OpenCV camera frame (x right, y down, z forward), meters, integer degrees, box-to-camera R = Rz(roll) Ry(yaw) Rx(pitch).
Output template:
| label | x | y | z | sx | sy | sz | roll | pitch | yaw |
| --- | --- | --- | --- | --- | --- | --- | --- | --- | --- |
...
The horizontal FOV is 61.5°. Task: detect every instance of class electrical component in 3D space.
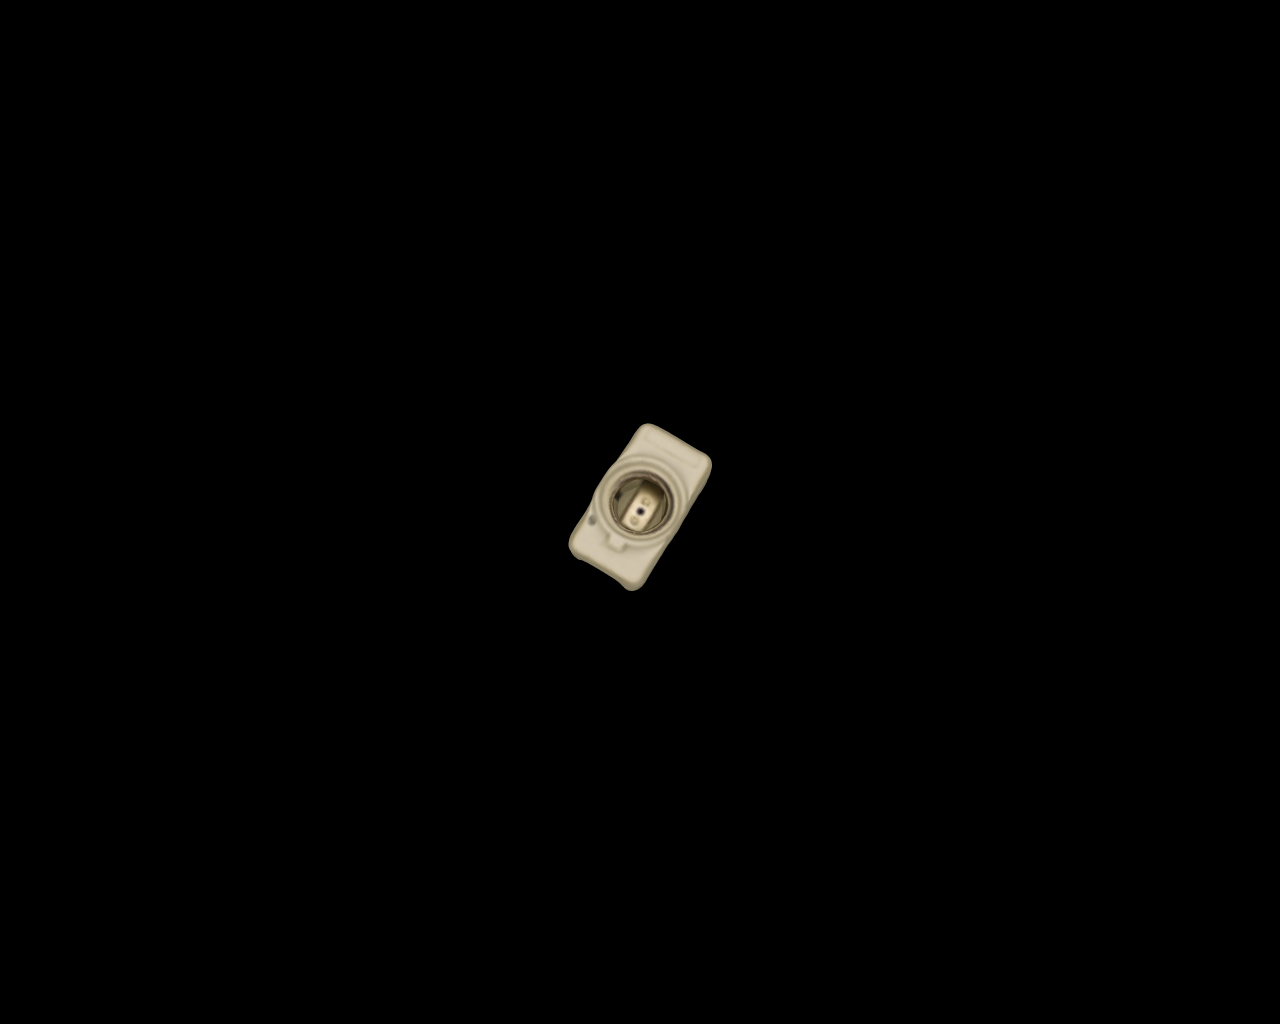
| label | x | y | z | sx | sy | sz | roll | pitch | yaw |
| --- | --- | --- | --- | --- | --- | --- | --- | --- | --- |
| electrical component | 0.001 | -0.003 | 0.650 | 0.050 | 0.089 | 0.055 | 31 | -7 | 5 |
